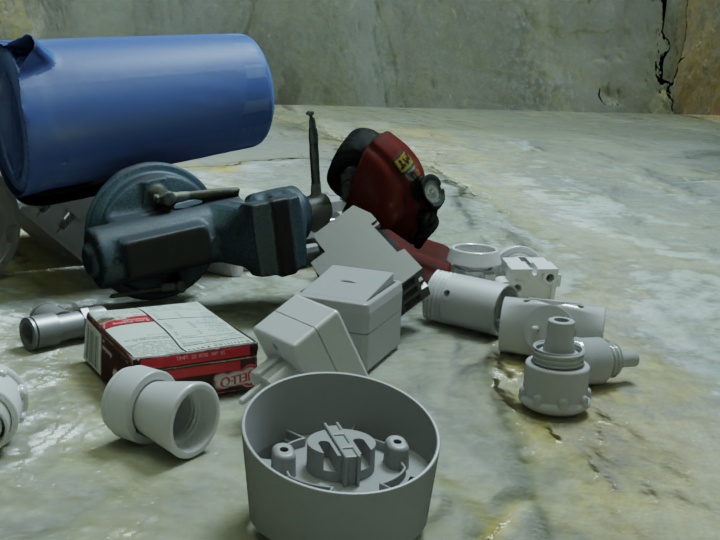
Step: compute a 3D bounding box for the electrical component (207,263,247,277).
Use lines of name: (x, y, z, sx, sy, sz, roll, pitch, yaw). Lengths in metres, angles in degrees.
electrical component: (-0.143, -0.032, 1.064, 0.089, 0.055, 0.050, 11, 16, 31)

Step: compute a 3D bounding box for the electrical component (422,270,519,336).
electrical component: (0.086, 0.026, 0.894, 0.081, 0.043, 0.043, 12, 17, 35)

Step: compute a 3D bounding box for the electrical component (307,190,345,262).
electrical component: (-0.055, -0.046, 1.123, 0.079, 0.063, 0.121, 14, 17, 38)

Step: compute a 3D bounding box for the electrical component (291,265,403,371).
electrical component: (-0.012, 0.036, 0.797, 0.062, 0.061, 0.096, 7, 14, 19)

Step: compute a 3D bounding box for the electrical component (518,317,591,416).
electrical component: (0.130, 0.063, 0.710, 0.048, 0.062, 0.048, 2, 14, -1)

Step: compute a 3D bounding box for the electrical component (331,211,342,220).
electrical component: (-0.005, -0.041, 1.083, 0.079, 0.077, 0.043, -4, 15, -25)

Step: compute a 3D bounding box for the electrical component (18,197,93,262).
electrical component: (-0.320, -0.071, 1.089, 0.150, 0.061, 0.089, 19, -21, 50)

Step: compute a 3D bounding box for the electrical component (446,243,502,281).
electrical component: (0.099, 0.007, 0.947, 0.048, 0.055, 0.066, 1, 14, -7)

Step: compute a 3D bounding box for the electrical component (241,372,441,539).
electrical component: (-0.010, 0.097, 0.537, 0.099, 0.064, 0.099, 2, 14, -1)

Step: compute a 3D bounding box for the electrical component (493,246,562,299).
electrical component: (0.149, 0.006, 0.986, 0.066, 0.048, 0.055, 0, 21, -12)

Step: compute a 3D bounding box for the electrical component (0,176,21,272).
electrical component: (-0.369, -0.042, 0.968, 0.060, 0.108, 0.108, 4, 12, 32)

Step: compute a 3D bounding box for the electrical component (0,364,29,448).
electrical component: (-0.213, 0.083, 0.603, 0.048, 0.048, 0.062, 0, 21, -10)

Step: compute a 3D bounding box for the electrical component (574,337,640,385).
electrical component: (0.171, 0.065, 0.769, 0.061, 0.035, 0.035, -1, 14, -21)

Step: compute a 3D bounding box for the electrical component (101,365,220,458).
electrical component: (-0.116, 0.081, 0.625, 0.055, 0.045, 0.045, 11, 16, 32)

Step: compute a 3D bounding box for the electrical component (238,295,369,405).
electrical component: (-0.043, 0.067, 0.673, 0.077, 0.065, 0.047, -39, 33, -24)

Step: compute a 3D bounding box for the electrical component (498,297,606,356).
electrical component: (0.143, 0.044, 0.807, 0.077, 0.044, 0.079, 6, -1, 14)
